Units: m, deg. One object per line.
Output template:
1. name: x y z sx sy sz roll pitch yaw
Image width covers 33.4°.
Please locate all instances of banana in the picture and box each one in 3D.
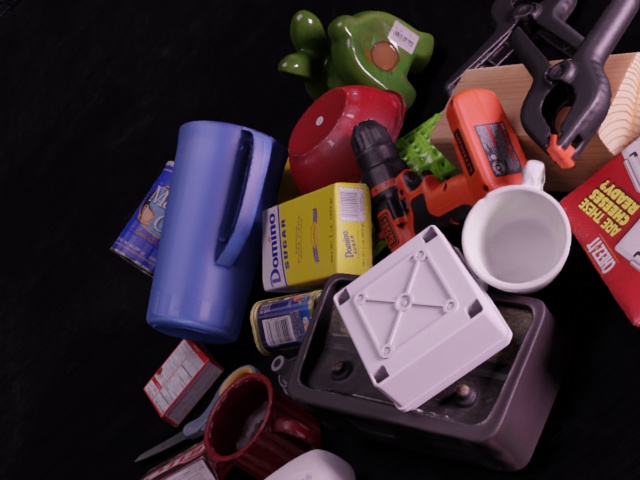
1. banana: -0.040 -0.065 1.316 0.070 0.037 0.197 -6 54 46

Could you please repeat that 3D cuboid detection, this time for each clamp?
1. clamp: 0.202 -0.136 0.907 0.120 0.039 0.171 -12 49 49
2. clamp: 0.212 -0.224 1.130 0.165 0.036 0.210 -14 41 23

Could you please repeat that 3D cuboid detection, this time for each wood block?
1. wood block: 0.213 -0.105 0.985 0.206 0.090 0.090 6 62 54

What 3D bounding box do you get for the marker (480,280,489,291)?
1. marker: 0.158 0.003 1.014 0.020 0.020 0.121 -17 46 43

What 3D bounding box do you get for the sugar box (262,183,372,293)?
1. sugar box: -0.007 0.002 1.099 0.177 0.048 0.093 -16 72 60

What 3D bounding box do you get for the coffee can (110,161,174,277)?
1. coffee can: -0.194 -0.018 1.404 0.140 0.102 0.103 -58 32 -9

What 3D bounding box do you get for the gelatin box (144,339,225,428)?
1. gelatin box: -0.160 0.165 1.249 0.089 0.030 0.073 -51 33 -1

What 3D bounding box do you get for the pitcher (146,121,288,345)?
1. pitcher: -0.119 -0.009 1.225 0.145 0.149 0.243 6 75 19

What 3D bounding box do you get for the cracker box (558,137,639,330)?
1. cracker box: 0.308 -0.034 0.813 0.214 0.072 0.164 -42 32 18

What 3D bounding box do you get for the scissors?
1. scissors: -0.132 0.195 1.196 0.202 0.016 0.096 -19 43 41

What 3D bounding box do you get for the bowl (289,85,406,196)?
1. bowl: 0.016 -0.113 1.160 0.162 0.055 0.162 -37 31 27

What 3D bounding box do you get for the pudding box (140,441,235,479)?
1. pudding box: -0.139 0.242 1.088 0.114 0.039 0.090 -33 0 16

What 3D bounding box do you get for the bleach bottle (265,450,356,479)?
1. bleach bottle: 0.002 0.300 0.880 0.103 0.068 0.251 -40 36 21

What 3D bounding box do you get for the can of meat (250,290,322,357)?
1. can of meat: -0.004 0.078 1.073 0.084 0.101 0.057 -15 86 41

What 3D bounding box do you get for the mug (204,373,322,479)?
1. mug: -0.044 0.187 1.030 0.117 0.081 0.093 -11 50 47

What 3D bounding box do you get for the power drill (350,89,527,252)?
1. power drill: 0.106 -0.063 0.997 0.188 0.057 0.184 -43 66 55
